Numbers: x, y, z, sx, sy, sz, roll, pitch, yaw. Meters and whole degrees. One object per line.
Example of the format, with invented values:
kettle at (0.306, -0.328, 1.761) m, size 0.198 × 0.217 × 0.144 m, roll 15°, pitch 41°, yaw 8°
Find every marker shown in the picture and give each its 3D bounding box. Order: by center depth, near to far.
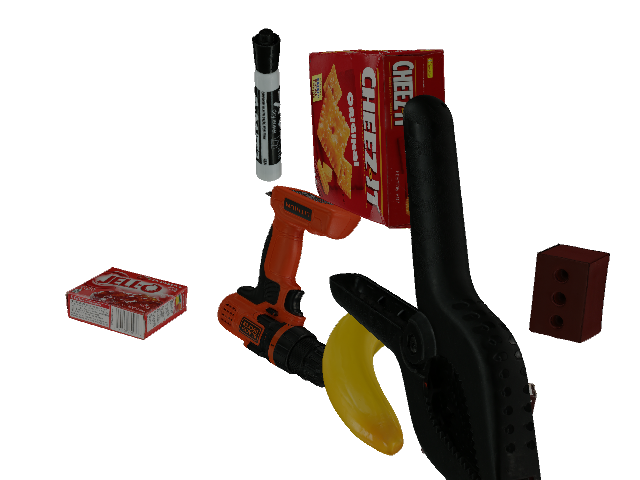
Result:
marker at (-0.037, -0.093, 0.744) m, size 0.020 × 0.121 × 0.020 m, roll 1°, pitch 43°, yaw -1°

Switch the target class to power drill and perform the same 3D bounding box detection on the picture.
power drill at (-0.023, 0.047, 1.157) m, size 0.185 × 0.188 × 0.057 m, roll 27°, pitch 11°, yaw 38°

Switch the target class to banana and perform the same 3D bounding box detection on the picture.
banana at (0.035, 0.092, 0.789) m, size 0.070 × 0.037 × 0.197 m, roll 4°, pitch 23°, yaw 9°

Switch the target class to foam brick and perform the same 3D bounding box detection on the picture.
foam brick at (0.228, 0.048, 0.979) m, size 0.053 × 0.078 × 0.051 m, roll 12°, pitch 18°, yaw 33°

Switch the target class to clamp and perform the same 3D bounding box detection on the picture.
clamp at (0.063, 0.041, 0.544) m, size 0.036 × 0.165 × 0.210 m, roll -5°, pitch 46°, yaw -21°

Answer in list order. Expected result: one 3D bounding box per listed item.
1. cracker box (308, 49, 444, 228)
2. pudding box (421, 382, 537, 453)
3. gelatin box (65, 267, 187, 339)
cracker box at (0.053, -0.109, 1.074) m, size 0.072 × 0.164 × 0.214 m, roll -7°, pitch 12°, yaw -17°
pudding box at (0.170, 0.192, 1.155) m, size 0.113 × 0.090 × 0.039 m, roll 7°, pitch 21°, yaw 3°
gelatin box at (-0.181, 0.057, 1.001) m, size 0.089 × 0.030 × 0.073 m, roll 14°, pitch 23°, yaw 23°
